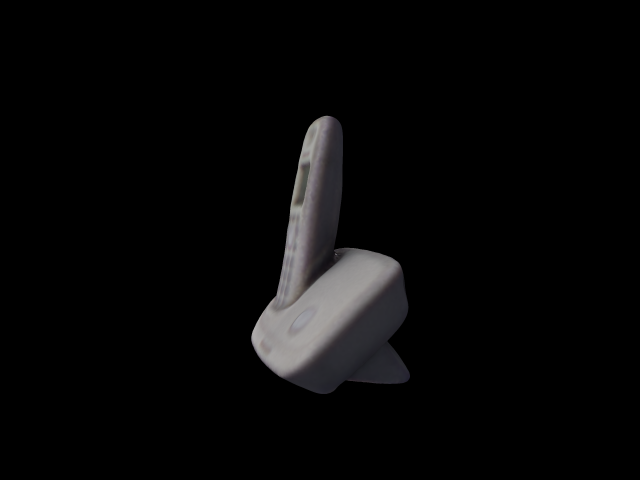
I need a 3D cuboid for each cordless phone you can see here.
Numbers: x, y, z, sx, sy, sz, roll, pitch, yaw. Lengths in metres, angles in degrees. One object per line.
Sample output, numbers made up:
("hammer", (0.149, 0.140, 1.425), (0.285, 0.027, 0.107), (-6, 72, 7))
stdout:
("cordless phone", (0.004, 0.001, 0.400), (0.094, 0.185, 0.147), (-1, 4, -19))
